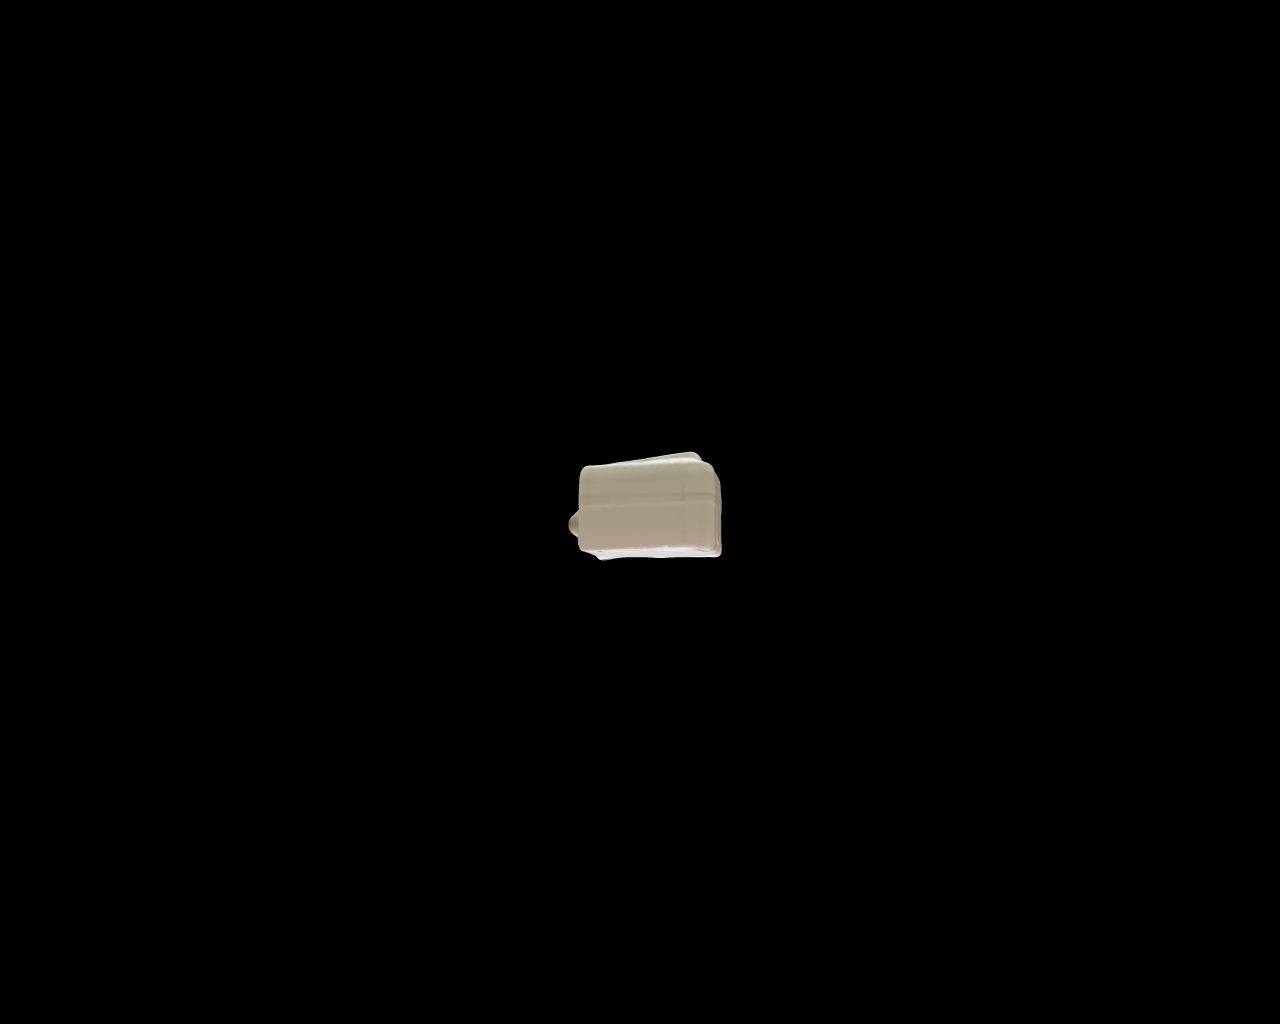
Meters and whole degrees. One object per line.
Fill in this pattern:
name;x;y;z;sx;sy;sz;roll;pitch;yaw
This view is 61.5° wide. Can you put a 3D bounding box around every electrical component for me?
electrical component;0.001;-0.003;0.650;0.096;0.061;0.061;-1;-7;9
